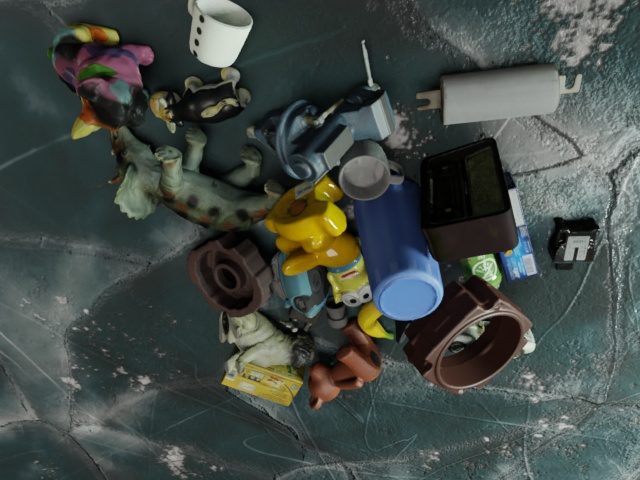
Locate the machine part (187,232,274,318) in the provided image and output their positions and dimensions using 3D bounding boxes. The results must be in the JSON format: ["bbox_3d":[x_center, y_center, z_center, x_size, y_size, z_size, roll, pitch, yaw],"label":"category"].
[{"bbox_3d":[-0.172,0.067,1.044,0.180,0.056,0.179,16,125,24],"label":"machine part"}]

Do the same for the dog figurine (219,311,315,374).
[{"bbox_3d":[-0.111,0.200,1.163,0.190,0.121,0.172,-7,92,-29],"label":"dog figurine"}]

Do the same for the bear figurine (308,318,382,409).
[{"bbox_3d":[0.032,0.276,1.174,0.196,0.120,0.131,-28,114,28],"label":"bear figurine"}]

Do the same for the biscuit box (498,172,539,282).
[{"bbox_3d":[0.341,-0.019,0.967,0.059,0.063,0.202,-17,122,16],"label":"biscuit box"}]

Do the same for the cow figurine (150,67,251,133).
[{"bbox_3d":[-0.202,-0.214,0.865,0.167,0.098,0.068,-11,129,13],"label":"cow figurine"}]

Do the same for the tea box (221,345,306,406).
[{"bbox_3d":[-0.129,0.304,1.234,0.169,0.068,0.098,23,124,-12],"label":"tea box"}]

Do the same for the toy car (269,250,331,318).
[{"bbox_3d":[-0.049,0.068,1.045,0.103,0.109,0.161,-4,117,29],"label":"toy car"}]

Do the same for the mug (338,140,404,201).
[{"bbox_3d":[0.084,-0.126,0.892,0.110,0.107,0.080,4,126,-3],"label":"mug"}]

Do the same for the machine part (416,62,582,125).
[{"bbox_3d":[0.270,-0.223,0.824,0.243,0.079,0.079,-5,124,8],"label":"machine part"}]

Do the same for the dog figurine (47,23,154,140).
[{"bbox_3d":[-0.336,-0.232,0.793,0.191,0.219,0.108,20,121,-9],"label":"dog figurine"}]

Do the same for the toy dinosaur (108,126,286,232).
[{"bbox_3d":[-0.192,-0.079,0.952,0.405,0.131,0.192,23,136,-15],"label":"toy dinosaur"}]

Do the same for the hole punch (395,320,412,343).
[{"bbox_3d":[0.201,0.137,1.052,0.092,0.142,0.115,8,138,1],"label":"hole punch"}]

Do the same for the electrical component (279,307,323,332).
[{"bbox_3d":[-0.037,0.153,1.134,0.078,0.045,0.102,25,123,-10],"label":"electrical component"}]

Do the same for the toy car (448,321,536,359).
[{"bbox_3d":[0.339,0.196,1.110,0.202,0.073,0.056,6,128,1],"label":"toy car"}]

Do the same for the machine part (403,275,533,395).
[{"bbox_3d":[0.270,0.178,0.980,0.201,0.087,0.201,33,104,-39],"label":"machine part"}]

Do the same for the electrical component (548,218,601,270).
[{"bbox_3d":[0.462,0.017,0.990,0.075,0.048,0.119,2,123,5],"label":"electrical component"}]

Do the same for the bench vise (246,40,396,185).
[{"bbox_3d":[-0.013,-0.182,0.843,0.241,0.223,0.128,10,151,38],"label":"bench vise"}]

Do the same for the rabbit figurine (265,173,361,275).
[{"bbox_3d":[-0.002,-0.003,0.907,0.162,0.122,0.173,-34,134,15],"label":"rabbit figurine"}]

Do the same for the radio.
[{"bbox_3d":[0.228,-0.066,0.847,0.131,0.230,0.073,-14,121,20],"label":"radio"}]

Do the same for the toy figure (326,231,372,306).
[{"bbox_3d":[0.052,0.045,1.031,0.082,0.089,0.180,-15,114,32],"label":"toy figure"}]
